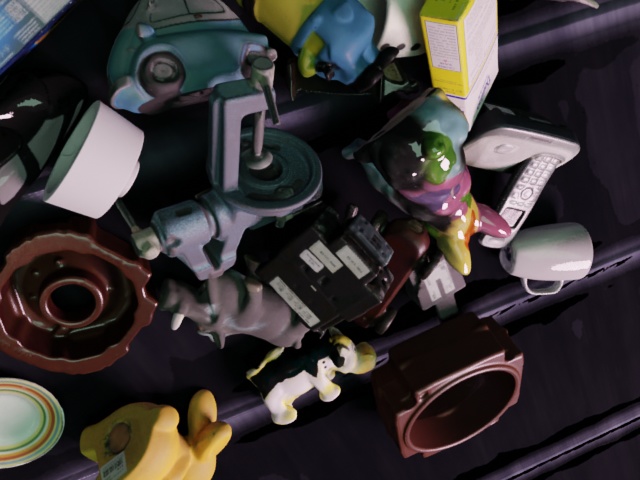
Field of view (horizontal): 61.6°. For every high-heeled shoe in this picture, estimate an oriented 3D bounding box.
[{"bbox_3d":[-0.317,-0.062,0.532,0.086,0.145,0.248,42,126,0],"label":"high-heeled shoe"}]

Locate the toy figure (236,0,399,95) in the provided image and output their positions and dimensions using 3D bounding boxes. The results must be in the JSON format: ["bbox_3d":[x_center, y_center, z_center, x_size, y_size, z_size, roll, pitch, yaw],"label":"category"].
[{"bbox_3d":[-0.012,-0.214,0.514,0.180,0.082,0.089,44,131,-10],"label":"toy figure"}]

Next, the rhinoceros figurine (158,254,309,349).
[{"bbox_3d":[-0.098,0.079,0.651,0.190,0.073,0.112,20,116,-27],"label":"rhinoceros figurine"}]

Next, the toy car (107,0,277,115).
[{"bbox_3d":[-0.128,-0.183,0.507,0.162,0.109,0.102,-20,100,-20],"label":"toy car"}]

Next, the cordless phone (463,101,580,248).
[{"bbox_3d":[0.223,-0.075,0.688,0.146,0.089,0.184,7,120,-22],"label":"cordless phone"}]

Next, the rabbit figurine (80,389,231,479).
[{"bbox_3d":[-0.193,0.268,0.691,0.162,0.122,0.173,-43,133,-7],"label":"rabbit figurine"}]

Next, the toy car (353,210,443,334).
[{"bbox_3d":[0.075,0.043,0.649,0.089,0.053,0.202,32,142,7],"label":"toy car"}]

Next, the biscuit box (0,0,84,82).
[{"bbox_3d":[-0.275,-0.195,0.471,0.202,0.063,0.059,-42,119,3],"label":"biscuit box"}]

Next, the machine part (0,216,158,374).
[{"bbox_3d":[-0.271,0.061,0.589,0.179,0.056,0.179,-8,116,-16],"label":"machine part"}]

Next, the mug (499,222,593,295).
[{"bbox_3d":[0.312,0.028,0.765,0.107,0.081,0.109,-1,121,-7],"label":"mug"}]

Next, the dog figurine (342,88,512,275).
[{"bbox_3d":[0.142,-0.057,0.615,0.108,0.192,0.219,-44,104,-4],"label":"dog figurine"}]

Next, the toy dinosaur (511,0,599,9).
[{"bbox_3d":[0.155,-0.327,0.537,0.192,0.131,0.404,-34,128,18],"label":"toy dinosaur"}]

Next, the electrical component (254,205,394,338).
[{"bbox_3d":[0.013,0.032,0.592,0.134,0.058,0.115,-36,101,35],"label":"electrical component"}]

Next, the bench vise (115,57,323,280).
[{"bbox_3d":[-0.088,-0.069,0.536,0.224,0.129,0.240,-13,147,-21],"label":"bench vise"}]

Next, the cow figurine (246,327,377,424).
[{"bbox_3d":[-0.010,0.164,0.718,0.167,0.068,0.098,-27,113,-7],"label":"cow figurine"}]

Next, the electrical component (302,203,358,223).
[{"bbox_3d":[-0.001,-0.001,0.662,0.078,0.045,0.102,-4,117,-39],"label":"electrical component"}]

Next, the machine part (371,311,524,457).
[{"bbox_3d":[0.182,0.211,0.764,0.201,0.087,0.200,-24,134,-10],"label":"machine part"}]

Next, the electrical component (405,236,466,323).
[{"bbox_3d":[0.158,0.058,0.737,0.075,0.048,0.119,-32,119,-3],"label":"electrical component"}]

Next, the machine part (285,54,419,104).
[{"bbox_3d":[0.031,-0.177,0.582,0.139,0.084,0.039,-3,135,-9],"label":"machine part"}]
